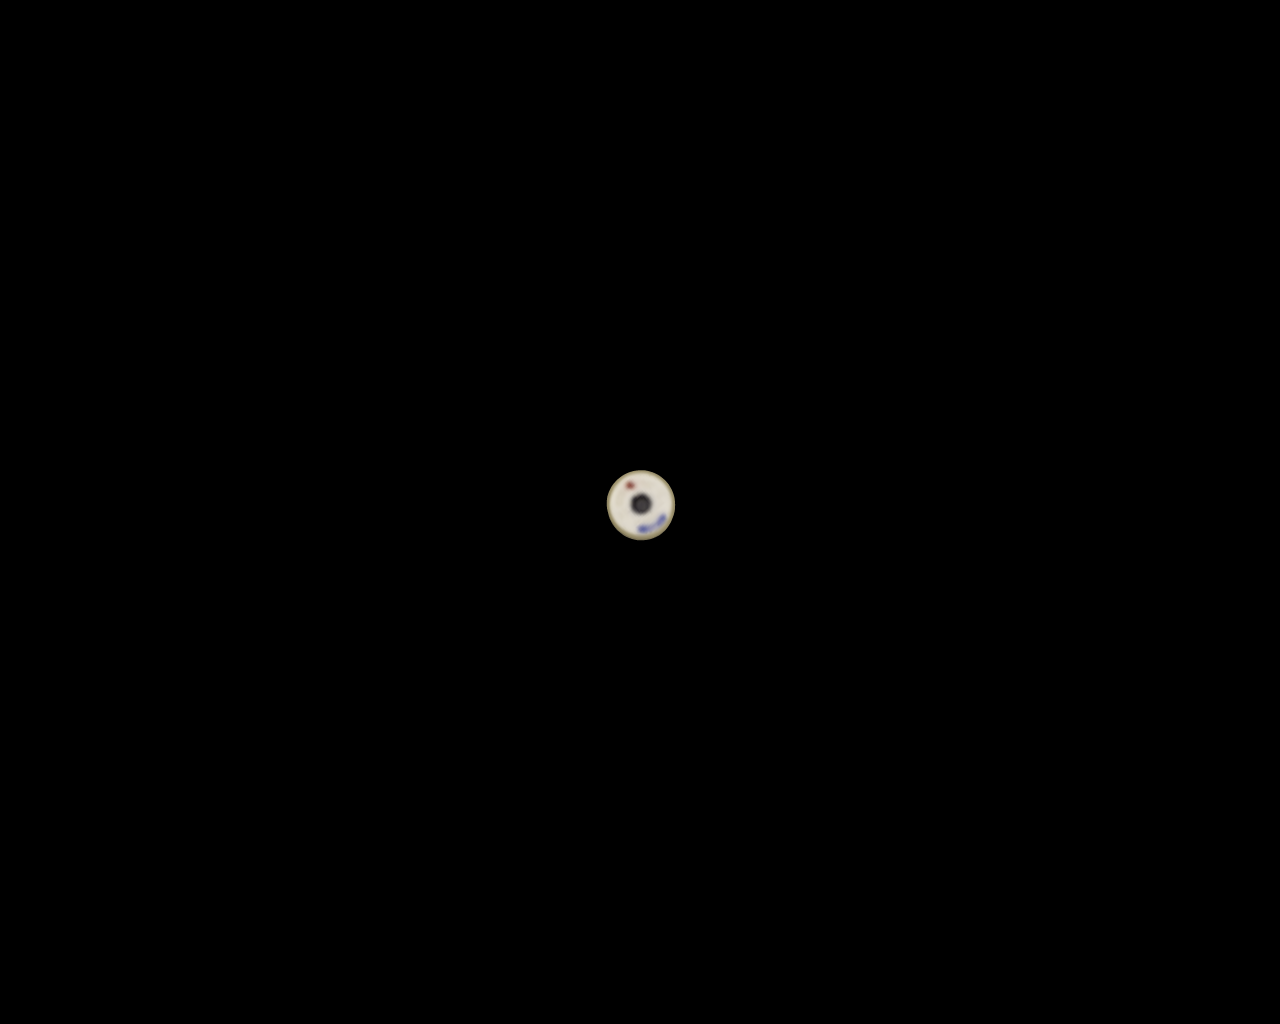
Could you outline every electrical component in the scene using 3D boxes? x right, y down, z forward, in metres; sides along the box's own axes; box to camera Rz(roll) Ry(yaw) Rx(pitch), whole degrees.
[{"bbox_3d":[0.001,-0.003,0.650,0.040,0.040,0.078,0,-4,0],"label":"electrical component"}]
